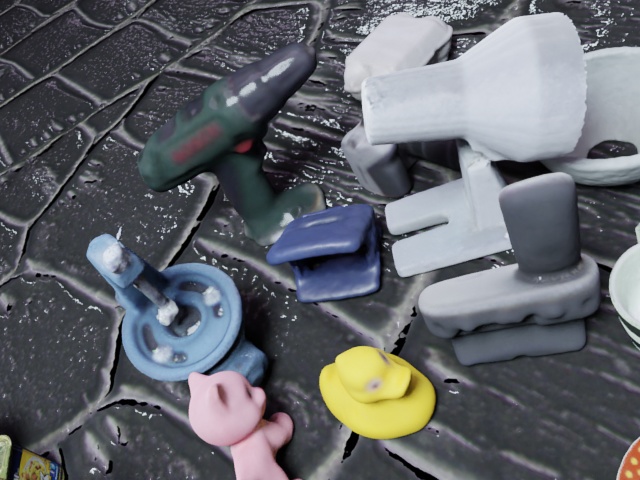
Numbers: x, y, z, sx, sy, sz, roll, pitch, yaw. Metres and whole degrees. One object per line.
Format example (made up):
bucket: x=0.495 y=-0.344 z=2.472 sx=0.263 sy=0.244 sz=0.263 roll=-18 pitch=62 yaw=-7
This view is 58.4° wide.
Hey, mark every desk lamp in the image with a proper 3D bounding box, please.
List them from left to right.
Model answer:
desk lamp: x=0.134 y=-0.081 z=0.524 sx=0.203 sy=0.214 sz=0.118 roll=-18 pitch=47 yaw=14

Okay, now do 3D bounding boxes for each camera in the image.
camera: x=0.115 y=-0.121 z=0.647 sx=0.143 sy=0.101 sz=0.136 roll=-47 pitch=47 yaw=-13

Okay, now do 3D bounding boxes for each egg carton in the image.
egg carton: x=0.105 y=-0.245 z=0.778 sx=0.107 sy=0.070 sz=0.150 roll=26 pitch=69 yaw=40

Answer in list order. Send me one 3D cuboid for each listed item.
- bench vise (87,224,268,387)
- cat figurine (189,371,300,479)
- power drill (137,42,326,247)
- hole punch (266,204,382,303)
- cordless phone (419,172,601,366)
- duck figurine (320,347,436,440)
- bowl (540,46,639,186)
bench vise: x=-0.172 y=0.064 z=0.563 sx=0.206 sy=0.220 sz=0.121 roll=5 pitch=56 yaw=31
cat figurine: x=-0.071 y=0.169 z=0.494 sx=0.067 sy=0.118 sz=0.127 roll=-28 pitch=45 yaw=5
power drill: x=-0.074 y=-0.093 z=0.650 sx=0.229 sy=0.209 sz=0.075 roll=-23 pitch=46 yaw=9
hole punch: x=0.006 y=0.002 z=0.610 sx=0.108 sy=0.091 sz=0.101 roll=-11 pitch=49 yaw=20
cordless phone: x=0.142 y=0.017 z=0.458 sx=0.147 sy=0.186 sz=0.094 roll=-17 pitch=48 yaw=16
duck figurine: x=0.041 y=0.122 z=0.496 sx=0.104 sy=0.086 sz=0.077 roll=4 pitch=56 yaw=31
bowl: x=0.285 y=-0.109 z=0.564 sx=0.167 sy=0.075 sz=0.167 roll=-15 pitch=48 yaw=17
